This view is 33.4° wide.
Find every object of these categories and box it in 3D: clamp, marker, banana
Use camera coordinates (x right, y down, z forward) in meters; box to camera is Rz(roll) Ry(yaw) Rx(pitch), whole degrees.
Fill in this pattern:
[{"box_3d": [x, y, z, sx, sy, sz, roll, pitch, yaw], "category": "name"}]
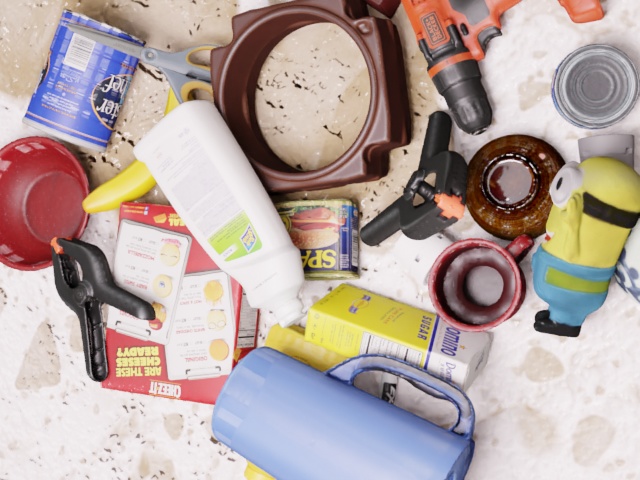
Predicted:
[{"box_3d": [0.109, -0.059, 1.066, 0.036, 0.210, 0.164, 29, 89, -13], "category": "clamp"}, {"box_3d": [-0.256, 0.071, 1.191, 0.172, 0.039, 0.120, 47, 110, 31], "category": "clamp"}, {"box_3d": [0.071, 0.171, 1.144, 0.020, 0.020, 0.121, 9, 89, 20], "category": "marker"}, {"box_3d": [-0.198, -0.105, 1.236, 0.069, 0.037, 0.198, 30, 87, -8], "category": "banana"}]

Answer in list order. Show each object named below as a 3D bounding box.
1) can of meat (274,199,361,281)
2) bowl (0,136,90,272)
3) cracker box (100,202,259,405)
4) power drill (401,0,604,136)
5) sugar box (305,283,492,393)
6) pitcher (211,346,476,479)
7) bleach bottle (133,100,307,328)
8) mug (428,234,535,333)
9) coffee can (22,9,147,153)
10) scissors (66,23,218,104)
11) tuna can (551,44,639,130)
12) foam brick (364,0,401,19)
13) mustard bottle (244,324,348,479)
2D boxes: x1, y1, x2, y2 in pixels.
[{"box_3d": [-0.008, 0.001, 1.166, 0.102, 0.057, 0.084, -2, 83, 20], "category": "can of meat"}, {"box_3d": [-0.334, -0.041, 1.284, 0.162, 0.055, 0.162, -1, 86, 19], "category": "bowl"}, {"box_3d": [-0.152, 0.069, 1.204, 0.164, 0.072, 0.214, 5, 89, 21], "category": "cracker box"}, {"box_3d": [0.193, -0.223, 1.109, 0.188, 0.057, 0.184, -25, 82, 15], "category": "power drill"}, {"box_3d": [0.081, 0.101, 1.104, 0.176, 0.093, 0.048, 16, 112, 20], "category": "sugar box"}, {"box_3d": [0.024, 0.192, 1.041, 0.243, 0.149, 0.145, 26, 129, 20], "category": "pitcher"}, {"box_3d": [-0.094, -0.018, 1.114, 0.103, 0.067, 0.251, -38, 77, 31], "category": "bleach bottle"}, {"box_3d": [0.172, 0.038, 1.085, 0.093, 0.081, 0.117, 45, 101, 17], "category": "mug"}, {"box_3d": [-0.276, -0.185, 1.249, 0.103, 0.102, 0.140, 22, 94, 19], "category": "coffee can"}, {"box_3d": [-0.186, -0.188, 1.205, 0.201, 0.016, 0.096, 3, 88, -15], "category": "scissors"}, {"box_3d": [0.277, -0.154, 1.076, 0.086, 0.033, 0.086, 1, 95, 8], "category": "tuna can"}, {"box_3d": [0.071, -0.292, 1.160, 0.053, 0.051, 0.078, 35, 98, 19], "category": "foam brick"}, {"box_3d": [-0.039, 0.193, 1.161, 0.096, 0.058, 0.191, 21, 94, 14], "category": "mustard bottle"}]
